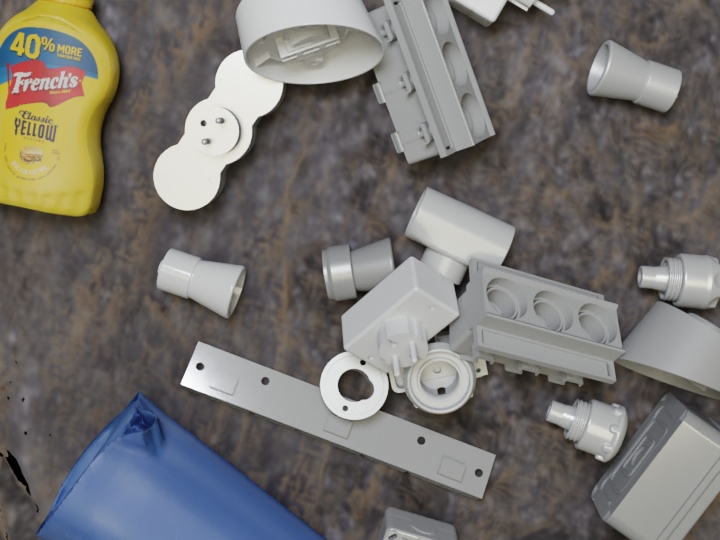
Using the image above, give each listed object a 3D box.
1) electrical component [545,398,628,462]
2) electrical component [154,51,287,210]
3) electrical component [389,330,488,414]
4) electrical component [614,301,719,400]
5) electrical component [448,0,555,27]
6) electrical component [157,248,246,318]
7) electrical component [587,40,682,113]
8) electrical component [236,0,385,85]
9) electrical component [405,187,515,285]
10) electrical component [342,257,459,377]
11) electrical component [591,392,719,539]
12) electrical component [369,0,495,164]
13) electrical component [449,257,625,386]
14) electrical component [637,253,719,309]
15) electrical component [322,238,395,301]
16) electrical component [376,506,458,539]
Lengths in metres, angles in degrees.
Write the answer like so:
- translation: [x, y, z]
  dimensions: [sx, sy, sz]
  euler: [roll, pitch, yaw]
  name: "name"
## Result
- translation: [0.183, 0.125, 0.873]
  dimensions: [0.062, 0.048, 0.048]
  euler: [20, 98, 5]
  name: "electrical component"
- translation: [-0.109, -0.107, 0.828]
  dimensions: [0.052, 0.073, 0.138]
  euler: [35, 97, -4]
  name: "electrical component"
- translation: [0.063, 0.082, 0.861]
  dimensions: [0.078, 0.057, 0.058]
  euler: [-11, 98, 2]
  name: "electrical component"
- translation: [0.255, 0.070, 0.838]
  dimensions: [0.099, 0.099, 0.064]
  euler: [33, 91, -4]
  name: "electrical component"
- translation: [0.121, -0.223, 0.822]
  dimensions: [0.076, 0.047, 0.083]
  euler: [30, 97, -3]
  name: "electrical component"
- translation: [-0.129, 0.008, 0.862]
  dimensions: [0.065, 0.044, 0.044]
  euler: [18, 98, 3]
  name: "electrical component"
- translation: [0.215, -0.147, 0.835]
  dimensions: [0.065, 0.044, 0.044]
  euler: [17, 98, -7]
  name: "electrical component"
- translation: [-0.039, -0.172, 0.779]
  dimensions: [0.099, 0.099, 0.064]
  euler: [-19, 75, 3]
  name: "electrical component"
- translation: [0.071, -0.014, 0.854]
  dimensions: [0.077, 0.043, 0.079]
  euler: [24, 97, -3]
  name: "electrical component"
- translation: [0.031, 0.048, 0.819]
  dimensions: [0.047, 0.075, 0.083]
  euler: [32, 122, -29]
  name: "electrical component"
- translation: [0.245, 0.164, 0.860]
  dimensions: [0.057, 0.078, 0.113]
  euler: [35, 97, -1]
  name: "electrical component"
- translation: [0.048, -0.147, 0.822]
  dimensions: [0.063, 0.079, 0.121]
  euler: [-16, 99, 32]
  name: "electrical component"
- translation: [0.134, 0.046, 0.832]
  dimensions: [0.121, 0.078, 0.063]
  euler: [15, 142, -20]
  name: "electrical component"
- translation: [0.254, 0.008, 0.855]
  dimensions: [0.062, 0.043, 0.043]
  euler: [5, 98, 1]
  name: "electrical component"
- translation: [0.000, 0.000, 0.857]
  dimensions: [0.055, 0.045, 0.045]
  euler: [-8, 98, 2]
  name: "electrical component"
- translation: [0.038, 0.251, 0.884]
  dimensions: [0.062, 0.061, 0.096]
  euler: [17, 98, -2]
  name: "electrical component"
